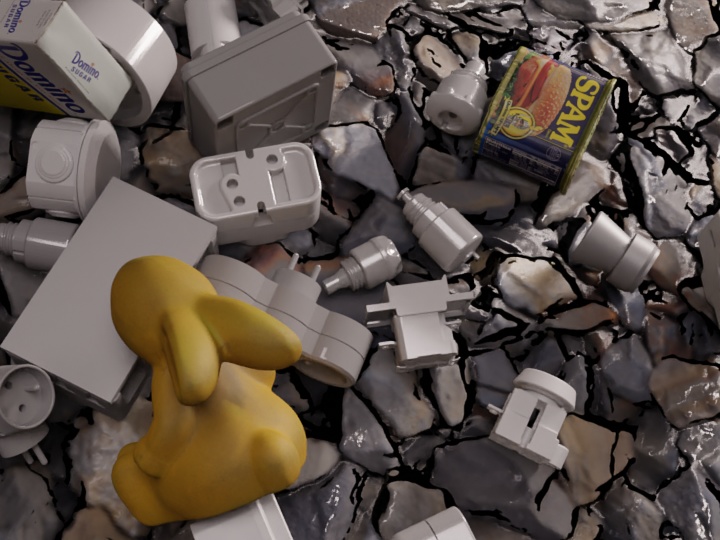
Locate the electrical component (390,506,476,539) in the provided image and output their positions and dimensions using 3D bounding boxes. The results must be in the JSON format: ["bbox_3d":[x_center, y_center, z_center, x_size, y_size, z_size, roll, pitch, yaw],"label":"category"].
[{"bbox_3d":[0.058,0.217,0.728,0.059,0.053,0.095,-23,71,-13],"label":"electrical component"}]

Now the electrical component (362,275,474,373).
[{"bbox_3d":[0.045,0.042,0.808,0.081,0.042,0.063,-8,71,-7],"label":"electrical component"}]

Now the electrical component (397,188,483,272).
[{"bbox_3d":[0.060,-0.034,0.841,0.040,0.040,0.078,-40,76,-18],"label":"electrical component"}]

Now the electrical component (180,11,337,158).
[{"bbox_3d":[-0.078,-0.132,0.836,0.109,0.108,0.056,-30,75,-15],"label":"electrical component"}]

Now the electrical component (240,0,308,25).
[{"bbox_3d":[-0.068,-0.245,0.912,0.057,0.058,0.078,-40,75,-15],"label":"electrical component"}]

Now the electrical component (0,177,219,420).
[{"bbox_3d":[-0.178,0.022,0.789,0.089,0.061,0.150,26,68,7],"label":"electrical component"}]

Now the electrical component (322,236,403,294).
[{"bbox_3d":[0.000,0.000,0.826,0.061,0.035,0.035,-27,72,-12],"label":"electrical component"}]

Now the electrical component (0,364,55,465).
[{"bbox_3d":[-0.244,0.103,0.750,0.043,0.077,0.079,-42,115,-42],"label":"electrical component"}]

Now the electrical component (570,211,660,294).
[{"bbox_3d":[0.199,-0.013,0.840,0.055,0.045,0.045,33,69,9],"label":"electrical component"}]

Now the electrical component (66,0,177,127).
[{"bbox_3d":[-0.196,-0.173,0.848,0.108,0.108,0.060,26,61,7],"label":"electrical component"}]

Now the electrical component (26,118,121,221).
[{"bbox_3d":[-0.216,-0.077,0.819,0.051,0.080,0.080,7,67,4],"label":"electrical component"}]

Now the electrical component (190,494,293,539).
[{"bbox_3d":[-0.062,0.210,0.710,0.057,0.078,0.113,-23,71,-10],"label":"electrical component"}]

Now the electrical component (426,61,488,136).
[{"bbox_3d":[0.085,-0.145,0.888,0.048,0.048,0.062,24,62,6],"label":"electrical component"}]

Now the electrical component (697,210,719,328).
[{"bbox_3d":[0.301,0.002,0.834,0.050,0.055,0.089,-4,68,-6],"label":"electrical component"}]

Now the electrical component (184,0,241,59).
[{"bbox_3d":[-0.119,-0.185,0.890,0.043,0.043,0.081,-8,68,-7],"label":"electrical component"}]

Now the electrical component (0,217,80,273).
[{"bbox_3d":[-0.246,-0.020,0.813,0.078,0.040,0.040,10,67,1],"label":"electrical component"}]

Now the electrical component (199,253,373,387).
[{"bbox_3d":[-0.052,0.023,0.788,0.138,0.052,0.073,28,67,-12],"label":"electrical component"}]

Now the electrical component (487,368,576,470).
[{"bbox_3d":[0.127,0.106,0.785,0.066,0.048,0.055,26,76,7],"label":"electrical component"}]

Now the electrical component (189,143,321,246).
[{"bbox_3d":[-0.080,-0.056,0.830,0.095,0.059,0.053,-11,69,-9],"label":"electrical component"}]
